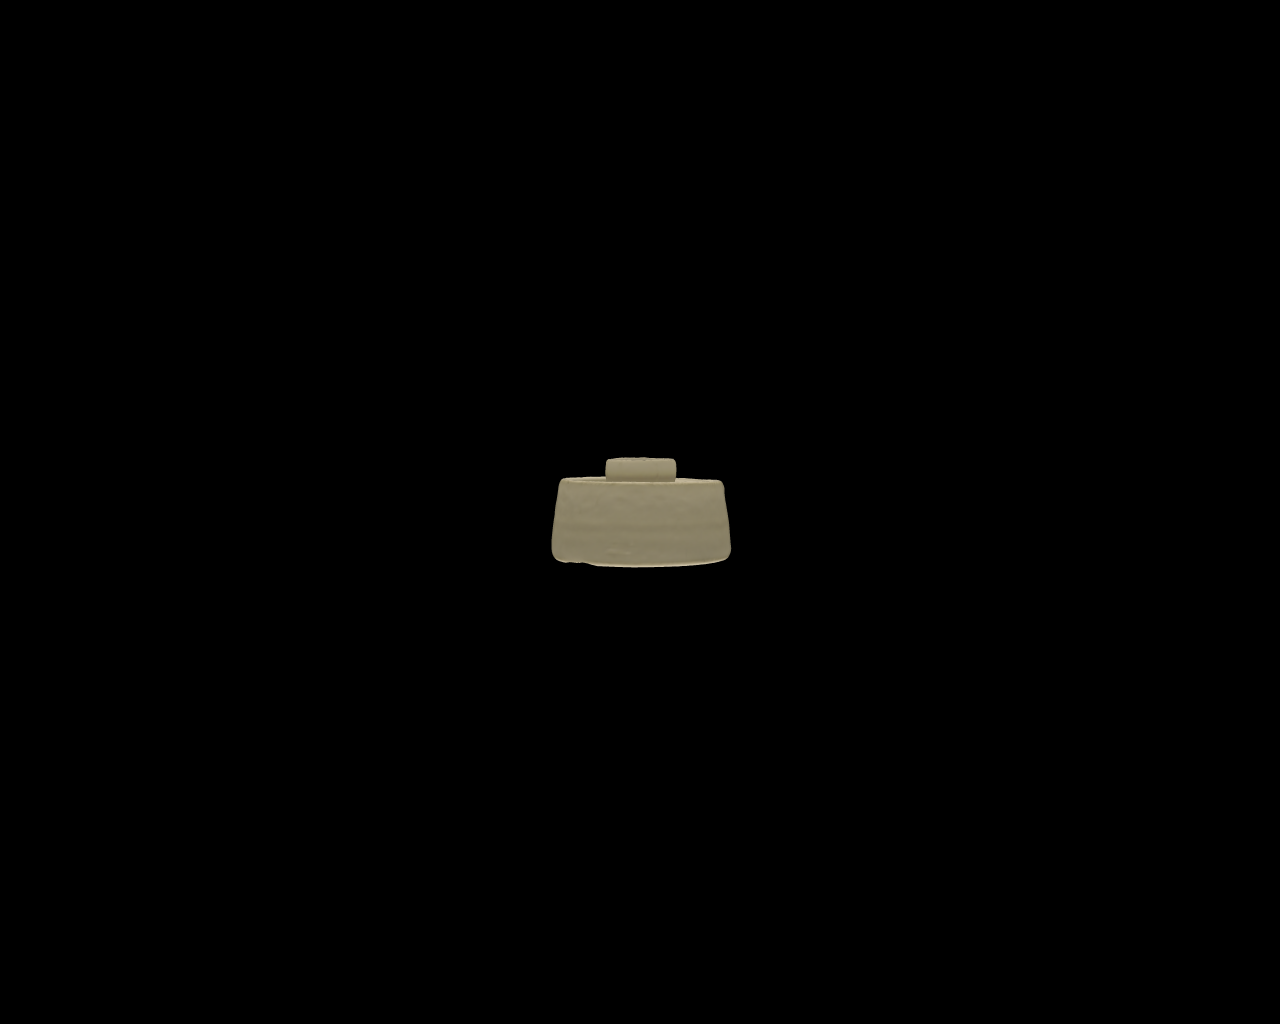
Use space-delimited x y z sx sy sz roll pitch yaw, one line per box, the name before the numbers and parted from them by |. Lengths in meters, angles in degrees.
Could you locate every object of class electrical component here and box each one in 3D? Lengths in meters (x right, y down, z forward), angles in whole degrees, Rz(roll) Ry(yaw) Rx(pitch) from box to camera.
electrical component | 0.001 -0.003 0.650 0.108 0.060 0.108 0 4 0
